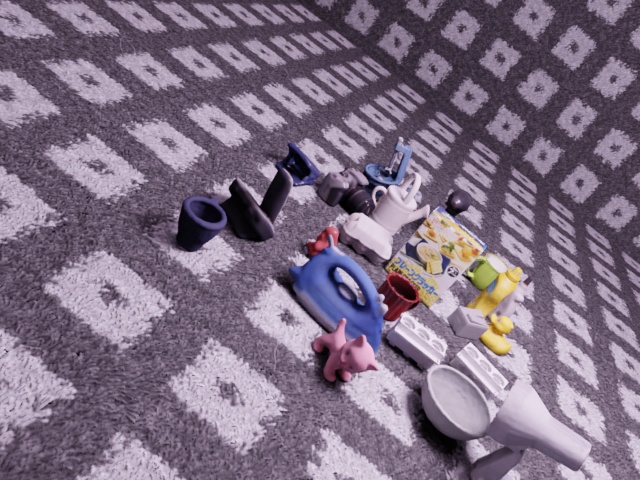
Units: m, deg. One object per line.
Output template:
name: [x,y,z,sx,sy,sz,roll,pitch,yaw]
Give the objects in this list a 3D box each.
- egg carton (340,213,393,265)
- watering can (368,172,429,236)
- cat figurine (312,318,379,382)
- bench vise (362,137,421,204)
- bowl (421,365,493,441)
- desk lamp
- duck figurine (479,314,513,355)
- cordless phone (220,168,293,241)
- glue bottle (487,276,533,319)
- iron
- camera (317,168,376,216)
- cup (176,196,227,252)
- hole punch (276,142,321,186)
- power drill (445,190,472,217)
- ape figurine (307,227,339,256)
egg carton: [0.125,-0.005,1.516,0.150,0.069,0.107,33,29,-6]
watering can: [0.236,-0.111,1.659,0.173,0.194,0.100,16,35,-33]
cat figurine: [0.055,0.209,1.086,0.067,0.117,0.127,11,38,-37]
bench vise: [0.233,-0.201,1.759,0.208,0.219,0.121,21,33,-25]
bowl: [0.265,0.343,1.164,0.168,0.074,0.167,27,31,-17]
desk lamp: [0.378,0.395,1.070,0.203,0.213,0.118,45,30,15]
duck figurine: [0.477,0.245,1.520,0.078,0.086,0.104,-6,50,-50]
cordless phone: [-0.128,-0.103,1.266,0.094,0.185,0.147,-5,50,-50]
glue bottle: [0.537,0.164,1.611,0.037,0.173,0.078,17,35,-31]
iron: [0.062,0.115,1.204,0.258,0.141,0.119,44,30,13]
camera: [0.091,-0.134,1.632,0.144,0.100,0.136,-7,51,-51]
cup: [-0.241,-0.032,1.136,0.092,0.095,0.118,32,30,-9]
hole punch: [-0.052,-0.215,1.604,0.108,0.091,0.101,48,31,20]
power drill: [0.385,-0.070,1.745,0.075,0.208,0.230,42,30,9]
ape figurine: [0.012,0.005,1.358,0.076,0.092,0.078,45,30,15]
